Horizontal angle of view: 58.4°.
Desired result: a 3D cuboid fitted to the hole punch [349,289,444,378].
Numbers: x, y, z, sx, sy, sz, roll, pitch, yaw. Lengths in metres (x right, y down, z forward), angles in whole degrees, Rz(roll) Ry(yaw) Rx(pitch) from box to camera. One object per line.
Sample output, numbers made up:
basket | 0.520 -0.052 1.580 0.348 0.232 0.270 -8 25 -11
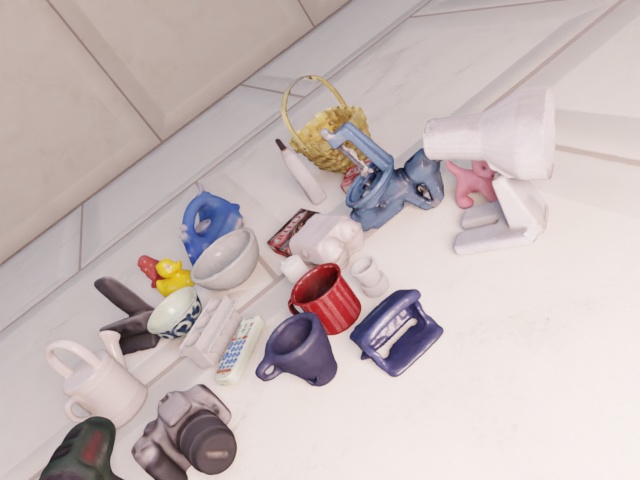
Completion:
hole punch | 0.091 0.115 0.777 0.109 0.091 0.100 -41 27 -11

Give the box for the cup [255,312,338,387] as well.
cup | -0.027 0.174 0.815 0.118 0.095 0.091 -42 27 -13

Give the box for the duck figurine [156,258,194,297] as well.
duck figurine | -0.354 0.083 1.357 0.104 0.086 0.077 -24 29 22

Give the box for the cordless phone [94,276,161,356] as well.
cordless phone | -0.425 0.150 1.220 0.147 0.185 0.094 -21 30 26

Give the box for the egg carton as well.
egg carton | 0.010 0.004 1.077 0.107 0.069 0.149 -48 29 -23

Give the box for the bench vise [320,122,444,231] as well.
bench vise | 0.111 -0.139 1.022 0.207 0.220 0.121 -33 27 6

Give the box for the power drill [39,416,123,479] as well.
power drill | -0.259 0.331 0.705 0.075 0.209 0.229 -36 27 0

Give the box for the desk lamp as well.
desk lamp | 0.247 -0.095 0.797 0.202 0.214 0.118 -13 35 38

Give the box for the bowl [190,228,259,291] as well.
bowl | -0.190 0.054 1.224 0.167 0.075 0.167 -27 28 16

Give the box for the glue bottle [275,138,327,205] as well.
glue bottle | -0.050 -0.160 1.298 0.037 0.173 0.078 -38 27 -4

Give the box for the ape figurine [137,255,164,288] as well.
ape figurine | -0.423 0.075 1.444 0.076 0.092 0.077 -34 27 4

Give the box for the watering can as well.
watering can | -0.416 0.244 1.047 0.101 0.194 0.172 -31 27 10

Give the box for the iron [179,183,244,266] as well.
iron | -0.285 -0.026 1.392 0.118 0.142 0.258 -23 29 24

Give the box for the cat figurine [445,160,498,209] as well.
cat figurine | 0.262 -0.116 0.923 0.127 0.118 0.067 -3 41 47

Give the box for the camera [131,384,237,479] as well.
camera | -0.189 0.285 0.818 0.143 0.101 0.136 -46 28 -19
